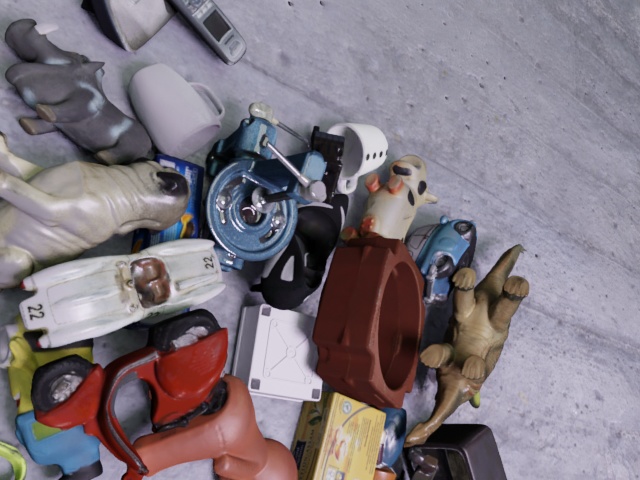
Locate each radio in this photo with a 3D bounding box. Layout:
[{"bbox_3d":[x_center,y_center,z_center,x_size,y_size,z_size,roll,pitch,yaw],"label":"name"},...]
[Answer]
[{"bbox_3d":[0.210,0.386,0.779,0.073,0.131,0.229,-13,86,-37],"label":"radio"}]

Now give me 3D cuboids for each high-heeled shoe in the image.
[{"bbox_3d":[-0.001,-0.002,0.713,0.086,0.145,0.249,50,57,-17],"label":"high-heeled shoe"}]

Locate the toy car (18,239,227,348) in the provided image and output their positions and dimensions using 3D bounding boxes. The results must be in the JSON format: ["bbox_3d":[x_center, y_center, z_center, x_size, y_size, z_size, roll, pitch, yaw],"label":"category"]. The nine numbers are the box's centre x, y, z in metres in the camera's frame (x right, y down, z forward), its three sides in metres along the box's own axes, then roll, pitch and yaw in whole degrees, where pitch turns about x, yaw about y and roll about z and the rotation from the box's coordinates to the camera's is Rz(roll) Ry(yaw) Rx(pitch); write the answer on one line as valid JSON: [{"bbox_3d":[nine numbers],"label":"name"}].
[{"bbox_3d":[-0.187,0.047,0.534,0.202,0.056,0.073,-14,87,-43],"label":"toy car"}]

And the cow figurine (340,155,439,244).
[{"bbox_3d":[0.120,-0.049,0.846,0.127,0.086,0.195,44,63,-47],"label":"cow figurine"}]

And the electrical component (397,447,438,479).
[{"bbox_3d":[0.128,0.342,0.756,0.045,0.102,0.078,30,35,21],"label":"electrical component"}]

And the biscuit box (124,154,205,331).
[{"bbox_3d":[-0.183,0.005,0.630,0.059,0.063,0.202,13,70,-33],"label":"biscuit box"}]

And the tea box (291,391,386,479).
[{"bbox_3d":[0.015,0.292,0.699,0.098,0.068,0.169,32,60,-27],"label":"tea box"}]

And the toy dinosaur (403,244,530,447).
[{"bbox_3d":[0.250,0.132,0.845,0.471,0.105,0.198,-49,150,-30],"label":"toy dinosaur"}]

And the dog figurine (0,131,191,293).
[{"bbox_3d":[-0.240,-0.010,0.544,0.190,0.172,0.121,13,31,-31],"label":"dog figurine"}]

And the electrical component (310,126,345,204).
[{"bbox_3d":[0.006,-0.118,0.786,0.048,0.074,0.119,12,40,-5],"label":"electrical component"}]

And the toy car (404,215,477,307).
[{"bbox_3d":[0.185,0.028,0.871,0.162,0.103,0.109,-42,142,-38],"label":"toy car"}]

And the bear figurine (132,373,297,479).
[{"bbox_3d":[-0.105,0.241,0.612,0.120,0.132,0.195,-95,169,-53],"label":"bear figurine"}]

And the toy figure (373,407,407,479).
[{"bbox_3d":[0.086,0.309,0.754,0.064,0.058,0.154,28,66,-28],"label":"toy figure"}]

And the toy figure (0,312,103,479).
[{"bbox_3d":[-0.257,0.150,0.529,0.089,0.082,0.180,-15,81,-54],"label":"toy figure"}]

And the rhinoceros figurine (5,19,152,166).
[{"bbox_3d":[-0.271,-0.156,0.599,0.190,0.073,0.112,47,57,-18],"label":"rhinoceros figurine"}]

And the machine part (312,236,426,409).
[{"bbox_3d":[0.072,0.112,0.729,0.200,0.087,0.201,51,49,-51],"label":"machine part"}]

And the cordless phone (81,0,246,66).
[{"bbox_3d":[-0.189,-0.277,0.687,0.184,0.089,0.146,44,56,-25],"label":"cordless phone"}]

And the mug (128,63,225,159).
[{"bbox_3d":[-0.177,-0.167,0.668,0.109,0.081,0.107,-39,94,-30],"label":"mug"}]

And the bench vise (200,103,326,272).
[{"bbox_3d":[-0.062,-0.069,0.633,0.128,0.241,0.223,33,71,-29],"label":"bench vise"}]

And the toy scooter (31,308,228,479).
[{"bbox_3d":[-0.159,0.151,0.504,0.184,0.075,0.135,-20,91,-30],"label":"toy scooter"}]
